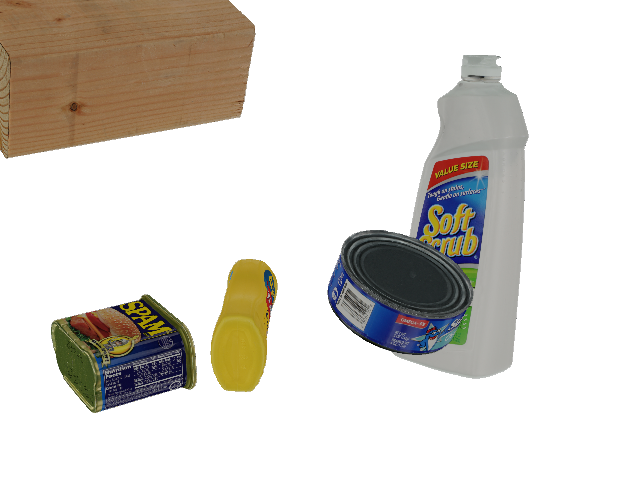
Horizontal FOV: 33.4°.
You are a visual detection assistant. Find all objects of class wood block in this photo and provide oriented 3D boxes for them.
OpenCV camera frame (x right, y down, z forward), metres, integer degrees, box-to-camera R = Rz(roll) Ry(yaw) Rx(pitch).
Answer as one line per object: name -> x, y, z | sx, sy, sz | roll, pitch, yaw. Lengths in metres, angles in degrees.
wood block -> -0.166, -0.141, 0.854 | 0.205, 0.091, 0.090 | -14, 45, -33

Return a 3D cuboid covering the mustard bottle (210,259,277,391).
mustard bottle -> -0.080, 0.075, 1.175 | 0.058, 0.096, 0.191 | 1, 28, 2

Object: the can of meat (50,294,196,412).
can of meat -> -0.160, 0.090, 0.857 | 0.083, 0.057, 0.102 | -13, 25, -30

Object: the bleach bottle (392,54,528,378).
bleach bottle -> 0.114, -0.022, 0.858 | 0.103, 0.251, 0.067 | 13, 16, 42

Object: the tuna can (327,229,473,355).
tuna can -> 0.048, 0.032, 0.658 | 0.086, 0.034, 0.086 | 15, 31, -9
